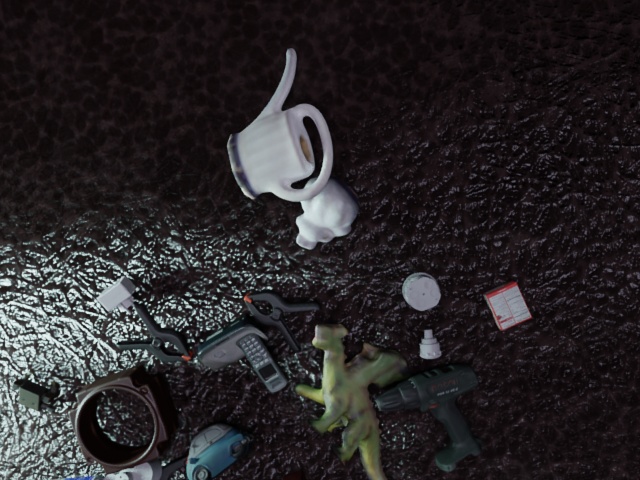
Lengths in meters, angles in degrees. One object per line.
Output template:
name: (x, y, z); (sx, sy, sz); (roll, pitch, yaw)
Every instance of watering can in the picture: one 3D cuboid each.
watering can: (-0.095, -0.231, 1.103); (0.223, 0.103, 0.353); (-21, 70, 14)

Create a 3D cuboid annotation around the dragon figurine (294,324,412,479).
dragon figurine: (0.102, 0.349, 1.131); (0.243, 0.122, 0.408); (-42, 100, -4)

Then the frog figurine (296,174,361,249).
frog figurine: (0.003, -0.055, 1.102); (0.160, 0.123, 0.136); (-47, 110, -7)
